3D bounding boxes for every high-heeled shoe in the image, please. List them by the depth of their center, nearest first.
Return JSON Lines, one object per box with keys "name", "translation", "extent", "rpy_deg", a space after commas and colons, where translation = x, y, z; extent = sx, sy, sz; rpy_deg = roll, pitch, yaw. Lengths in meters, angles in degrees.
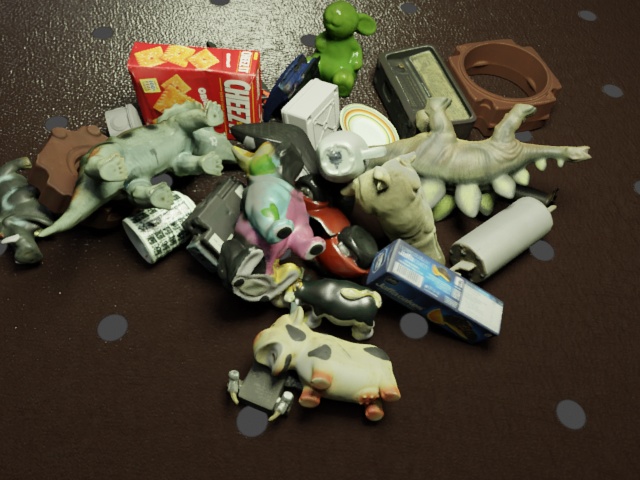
{"name": "high-heeled shoe", "translation": [-0.050, -0.112, 0.920], "extent": [0.249, 0.145, 0.086], "rpy_deg": [21, 35, 26]}

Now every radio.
{"name": "radio", "translation": [0.200, -0.283, 1.065], "extent": [0.131, 0.073, 0.230], "rpy_deg": [-11, 57, -12]}

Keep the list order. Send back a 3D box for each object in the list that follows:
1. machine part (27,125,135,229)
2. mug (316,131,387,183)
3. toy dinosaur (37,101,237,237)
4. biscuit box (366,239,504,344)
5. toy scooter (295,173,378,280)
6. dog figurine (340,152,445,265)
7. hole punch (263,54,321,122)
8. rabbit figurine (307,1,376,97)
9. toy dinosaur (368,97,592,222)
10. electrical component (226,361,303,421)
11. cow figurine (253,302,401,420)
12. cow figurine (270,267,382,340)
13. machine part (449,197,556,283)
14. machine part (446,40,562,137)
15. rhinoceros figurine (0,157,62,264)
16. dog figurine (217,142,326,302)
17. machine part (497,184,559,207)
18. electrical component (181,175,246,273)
{"name": "machine part", "translation": [-0.366, -0.103, 0.861], "extent": [0.179, 0.056, 0.179], "rpy_deg": [25, 43, -26]}
{"name": "mug", "translation": [0.043, -0.120, 0.790], "extent": [0.110, 0.080, 0.107], "rpy_deg": [0, 12, 10]}
{"name": "toy dinosaur", "translation": [-0.273, -0.118, 0.815], "extent": [0.192, 0.131, 0.405], "rpy_deg": [4, 27, 43]}
{"name": "biscuit box", "translation": [0.168, 0.078, 0.782], "extent": [0.202, 0.063, 0.059], "rpy_deg": [30, 57, -13]}
{"name": "toy scooter", "translation": [-0.002, -0.003, 0.845], "extent": [0.184, 0.135, 0.075], "rpy_deg": [53, 34, 7]}
{"name": "dog figurine", "translation": [0.130, -0.021, 0.802], "extent": [0.121, 0.172, 0.190], "rpy_deg": [-28, 86, 23]}
{"name": "hole punch", "translation": [-0.054, -0.284, 1.025], "extent": [0.092, 0.115, 0.142], "rpy_deg": [19, 56, 18]}
{"name": "rabbit figurine", "translation": [0.048, -0.398, 1.072], "extent": [0.121, 0.170, 0.159], "rpy_deg": [32, 60, 15]}
{"name": "toy dinosaur", "translation": [0.200, -0.134, 0.909], "extent": [0.472, 0.105, 0.198], "rpy_deg": [4, 84, 15]}
{"name": "electrical component", "translation": [-0.076, 0.203, 0.731], "extent": [0.102, 0.045, 0.078], "rpy_deg": [25, 59, 12]}
{"name": "cow figurine", "translation": [0.005, 0.160, 0.730], "extent": [0.195, 0.085, 0.127], "rpy_deg": [15, 35, -12]}
{"name": "cow figurine", "translation": [0.004, 0.087, 0.786], "extent": [0.167, 0.098, 0.068], "rpy_deg": [14, 63, 4]}
{"name": "machine part", "translation": [0.297, -0.002, 0.882], "extent": [0.243, 0.079, 0.079], "rpy_deg": [-31, 64, -22]}
{"name": "machine part", "translation": [0.364, -0.314, 1.094], "extent": [0.201, 0.087, 0.201], "rpy_deg": [-10, 57, -13]}
{"name": "rhinoceros figurine", "translation": [-0.474, -0.046, 0.849], "extent": [0.112, 0.073, 0.190], "rpy_deg": [-25, 61, -21]}
{"name": "dog figurine", "translation": [-0.087, -0.042, 0.788], "extent": [0.108, 0.191, 0.219], "rpy_deg": [25, 29, -42]}
{"name": "machine part", "translation": [0.356, -0.091, 0.972], "extent": [0.139, 0.039, 0.084], "rpy_deg": [16, 48, 8]}
{"name": "electrical component", "translation": [-0.144, -0.017, 0.833], "extent": [0.114, 0.058, 0.134], "rpy_deg": [48, 51, -19]}
